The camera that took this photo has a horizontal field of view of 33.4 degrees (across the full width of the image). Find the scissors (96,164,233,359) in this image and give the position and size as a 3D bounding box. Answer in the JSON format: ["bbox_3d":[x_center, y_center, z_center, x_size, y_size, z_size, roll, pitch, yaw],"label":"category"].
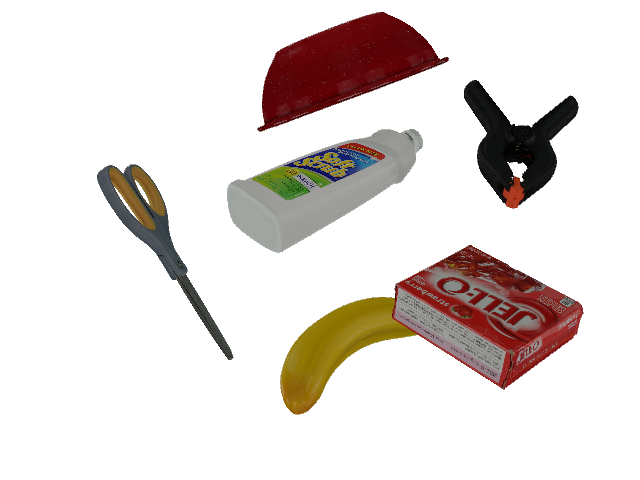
[{"bbox_3d":[-0.132,0.010,0.964,0.016,0.201,0.096,-29,21,16],"label":"scissors"}]

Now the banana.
[{"bbox_3d":[0.023,0.080,0.832,0.070,0.037,0.197,18,27,37],"label":"banana"}]

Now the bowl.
[{"bbox_3d":[0.016,-0.139,0.846,0.162,0.055,0.162,-20,7,2],"label":"bowl"}]

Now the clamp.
[{"bbox_3d":[0.192,-0.105,1.091,0.120,0.039,0.171,12,45,14],"label":"clamp"}]

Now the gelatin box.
[{"bbox_3d":[0.100,0.043,0.643,0.073,0.030,0.089,-25,42,-39],"label":"gelatin box"}]

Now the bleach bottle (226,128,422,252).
[{"bbox_3d":[0.018,-0.076,1.270,0.250,0.068,0.103,-30,45,-30],"label":"bleach bottle"}]
